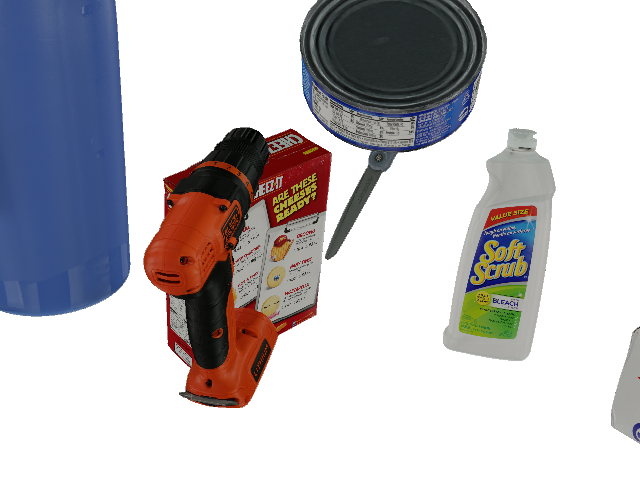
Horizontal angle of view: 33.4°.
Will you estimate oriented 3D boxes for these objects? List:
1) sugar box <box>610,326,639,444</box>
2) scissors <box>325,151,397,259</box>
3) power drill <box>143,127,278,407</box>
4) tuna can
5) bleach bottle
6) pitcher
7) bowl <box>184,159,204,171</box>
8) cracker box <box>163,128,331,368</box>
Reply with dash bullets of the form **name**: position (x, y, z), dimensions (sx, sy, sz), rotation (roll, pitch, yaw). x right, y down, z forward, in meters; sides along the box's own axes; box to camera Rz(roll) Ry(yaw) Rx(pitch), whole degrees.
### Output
- **sugar box**: position (0.302, 0.137, 0.778), dimensions (0.176, 0.093, 0.048), rotation (28, 36, 37)
- **scissors**: position (0.071, -0.073, 0.905), dimensions (0.096, 0.202, 0.016), rotation (10, -11, 21)
- **power drill**: position (-0.076, 0.024, 0.848), dimensions (0.057, 0.188, 0.184), rotation (6, 39, 18)
- **tuna can**: position (0.033, -0.083, 0.501), dimensions (0.086, 0.086, 0.034), rotation (0, -33, 1)
- **bleach bottle**: position (0.199, 0.002, 1.173), dimensions (0.103, 0.251, 0.068), rotation (9, 17, 15)
- **pitcher**: position (-0.197, -0.073, 0.693), dimensions (0.149, 0.243, 0.145), rotation (-5, 27, -6)
- **bowl**: position (-0.097, -0.050, 1.324), dimensions (0.162, 0.055, 0.162), rotation (0, 31, 0)
- **cracker box**: position (-0.076, 0.012, 1.085), dimensions (0.163, 0.214, 0.072), rotation (-26, 46, -35)
